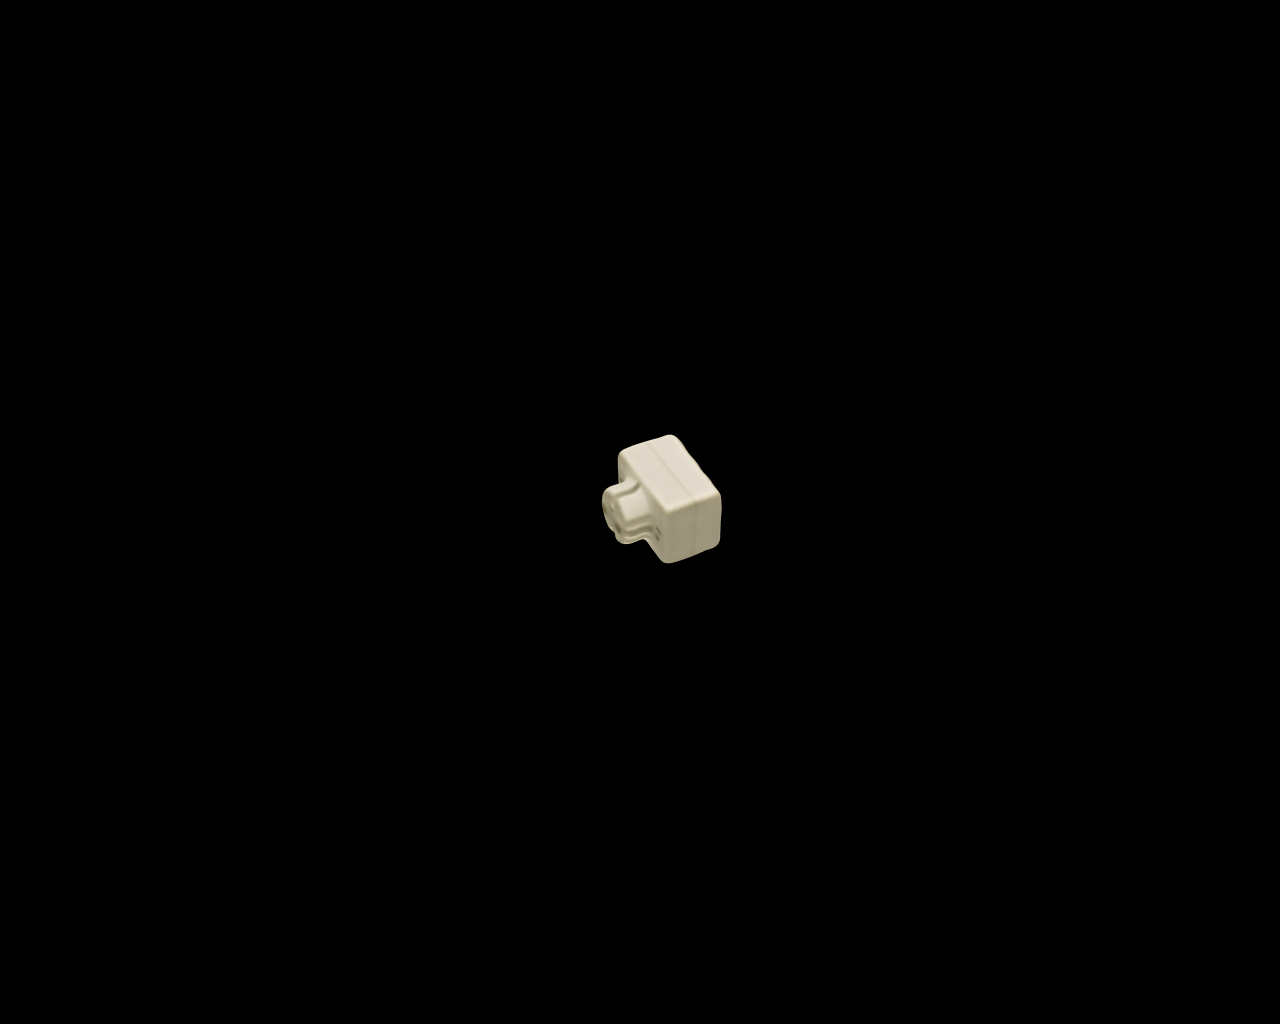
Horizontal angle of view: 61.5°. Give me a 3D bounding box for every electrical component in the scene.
[{"bbox_3d":[0.001,-0.003,0.650,0.077,0.047,0.066,-19,46,-19],"label":"electrical component"}]
